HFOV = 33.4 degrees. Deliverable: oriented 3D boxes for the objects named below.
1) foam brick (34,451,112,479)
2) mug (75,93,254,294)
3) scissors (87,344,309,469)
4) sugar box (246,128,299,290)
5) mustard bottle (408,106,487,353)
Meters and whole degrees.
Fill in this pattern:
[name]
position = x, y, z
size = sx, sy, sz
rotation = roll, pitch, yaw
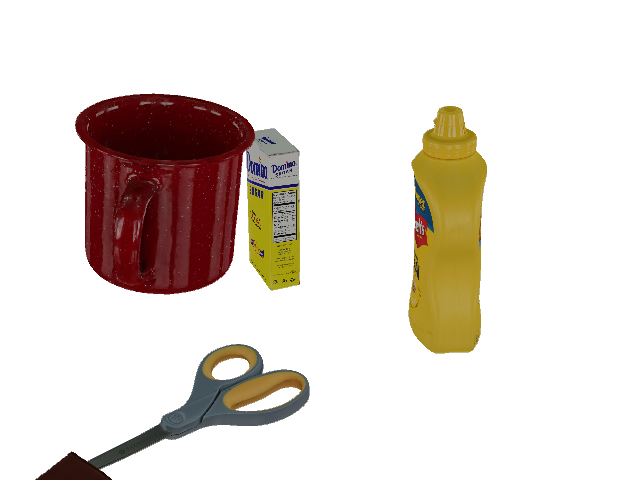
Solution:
[foam brick]
position = -0.096, 0.139, 0.453
size = 0.078, 0.051, 0.052
rotation = 25, 45, 32
[mug]
position = -0.086, -0.019, 0.563
size = 0.093, 0.081, 0.117
rotation = 8, 28, 1
[scissors]
position = -0.106, 0.121, 0.783
size = 0.201, 0.016, 0.096
rotation = -12, 34, -23
[sugar box]
position = -0.058, -0.038, 1.297
size = 0.048, 0.176, 0.093
rotation = -11, 26, -18
[mustard bottle]
position = 0.101, -0.013, 0.845
size = 0.058, 0.192, 0.096
rotation = -2, 26, -1
